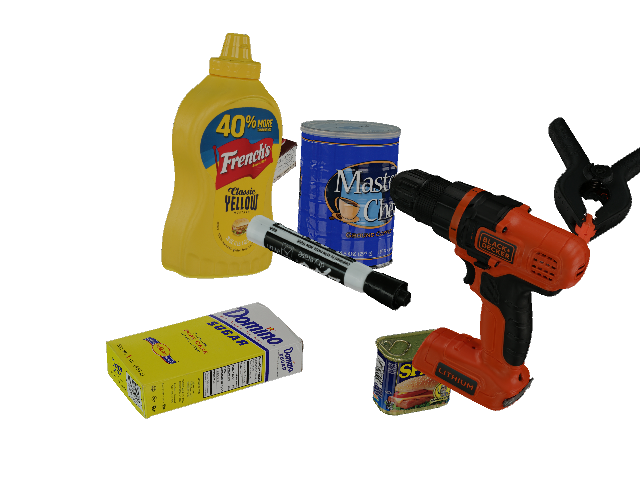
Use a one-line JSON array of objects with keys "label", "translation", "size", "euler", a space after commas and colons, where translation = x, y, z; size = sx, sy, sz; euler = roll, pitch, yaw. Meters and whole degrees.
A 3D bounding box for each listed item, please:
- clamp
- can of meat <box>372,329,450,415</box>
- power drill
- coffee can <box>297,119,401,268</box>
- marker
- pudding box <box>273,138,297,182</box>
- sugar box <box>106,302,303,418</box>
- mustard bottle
[{"label": "clamp", "translation": [0.282, -0.068, 1.128], "size": [0.120, 0.039, 0.171], "euler": [17, 46, 20]}, {"label": "can of meat", "translation": [0.116, 0.164, 1.325], "size": [0.102, 0.084, 0.057], "euler": [-6, 27, -21]}, {"label": "power drill", "translation": [0.130, 0.042, 0.927], "size": [0.185, 0.188, 0.057], "euler": [28, 40, 30]}, {"label": "coffee can", "translation": [0.028, -0.049, 1.106], "size": [0.103, 0.140, 0.103], "euler": [3, 13, -1]}, {"label": "marker", "translation": [0.005, 0.014, 0.675], "size": [0.121, 0.020, 0.020], "euler": [25, 12, 28]}, {"label": "pudding box", "translation": [-0.094, -0.095, 1.286], "size": [0.090, 0.039, 0.113], "euler": [18, 38, 24]}, {"label": "sugar box", "translation": [-0.115, 0.116, 1.070], "size": [0.175, 0.048, 0.093], "euler": [-16, 32, -28]}, {"label": "mustard bottle", "translation": [-0.075, -0.068, 0.854], "size": [0.096, 0.192, 0.058], "euler": [-4, 15, -41]}]
